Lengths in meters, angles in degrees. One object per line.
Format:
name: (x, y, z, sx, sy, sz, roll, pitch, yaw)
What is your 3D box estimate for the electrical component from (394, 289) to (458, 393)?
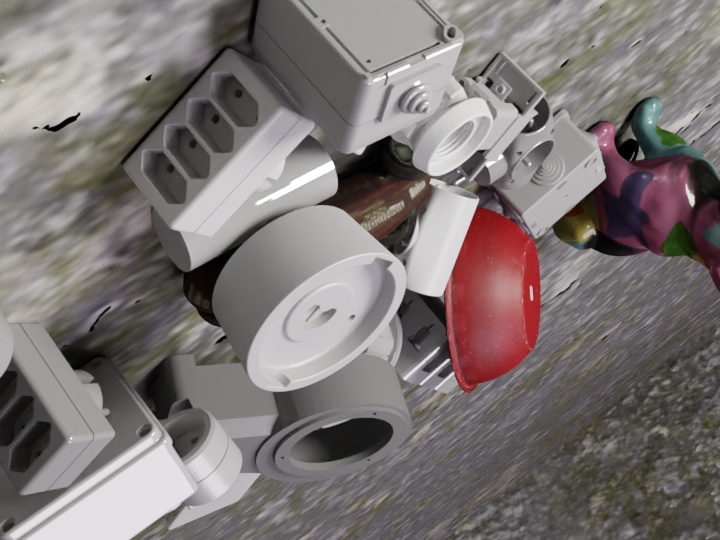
electrical component: (0.048, 0.054, 0.935, 0.062, 0.089, 0.150, -42, 160, 7)

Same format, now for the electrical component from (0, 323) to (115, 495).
electrical component: (-0.171, 0.075, 0.603, 0.047, 0.083, 0.076, -46, 159, 17)

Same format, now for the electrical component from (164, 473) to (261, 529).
electrical component: (-0.127, 0.167, 0.924, 0.100, 0.048, 0.099, -11, 146, -53)

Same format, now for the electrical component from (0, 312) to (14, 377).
electrical component: (-0.196, 0.031, 0.511, 0.055, 0.055, 0.047, -36, 163, -11)

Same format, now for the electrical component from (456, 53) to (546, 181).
electrical component: (0.080, -0.103, 0.726, 0.081, 0.042, 0.064, -51, 162, 26)

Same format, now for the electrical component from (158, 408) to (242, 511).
electrical component: (-0.139, 0.140, 0.726, 0.138, 0.052, 0.073, -11, 130, 26)

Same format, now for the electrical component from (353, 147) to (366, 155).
electrical component: (0.005, -0.103, 0.602, 0.065, 0.044, 0.044, -48, 159, 9)

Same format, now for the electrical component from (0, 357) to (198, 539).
electrical component: (-0.171, 0.121, 0.651, 0.109, 0.109, 0.056, -34, 126, -15)

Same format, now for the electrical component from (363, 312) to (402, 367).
electrical component: (-0.012, 0.052, 0.844, 0.080, 0.080, 0.051, -46, 154, 16)

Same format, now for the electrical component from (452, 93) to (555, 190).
electrical component: (0.101, -0.087, 0.796, 0.079, 0.044, 0.077, -34, 159, -16)

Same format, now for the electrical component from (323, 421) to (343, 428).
electrical component: (-0.044, 0.137, 0.967, 0.044, 0.077, 0.079, -24, 155, -37)

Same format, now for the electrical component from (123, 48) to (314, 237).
electrical component: (-0.064, -0.061, 0.559, 0.083, 0.047, 0.076, -45, 160, 14)

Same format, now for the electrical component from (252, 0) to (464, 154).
electrical component: (0.000, -0.101, 0.514, 0.062, 0.096, 0.061, -28, 157, -29)

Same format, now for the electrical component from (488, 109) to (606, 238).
electrical component: (0.160, -0.078, 0.916, 0.100, 0.048, 0.100, -41, 160, 5)

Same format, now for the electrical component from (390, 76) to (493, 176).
electrical component: (0.044, -0.095, 0.661, 0.058, 0.057, 0.078, -41, 160, 3)

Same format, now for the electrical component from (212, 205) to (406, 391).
electrical component: (-0.034, 0.011, 0.623, 0.108, 0.060, 0.108, -29, 148, -20)

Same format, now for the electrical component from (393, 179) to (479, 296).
electrical component: (0.050, -0.030, 0.804, 0.044, 0.079, 0.077, 16, 104, -16)
